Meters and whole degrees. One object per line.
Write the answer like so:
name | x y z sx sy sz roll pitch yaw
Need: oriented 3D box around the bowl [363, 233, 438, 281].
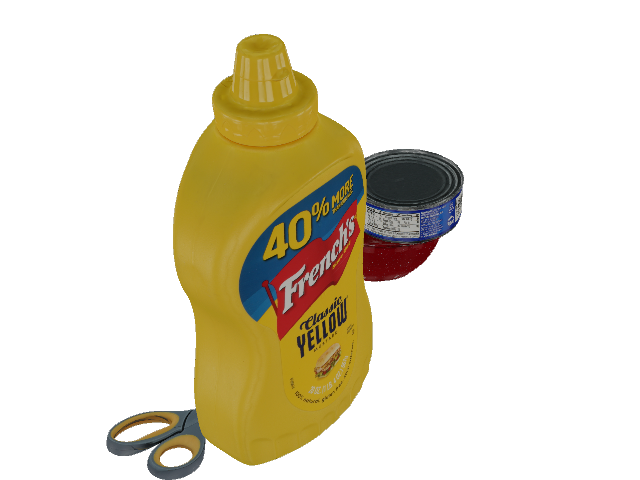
bowl | 0.052 0.001 1.114 0.162 0.055 0.162 2 20 -1

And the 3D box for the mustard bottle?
mustard bottle | -0.018 0.002 0.455 0.058 0.192 0.096 27 47 33

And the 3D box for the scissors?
scissors | -0.096 0.169 0.983 0.201 0.016 0.096 -12 33 -31

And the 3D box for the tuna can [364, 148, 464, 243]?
tuna can | 0.064 -0.034 0.804 0.086 0.034 0.086 -2 34 1
